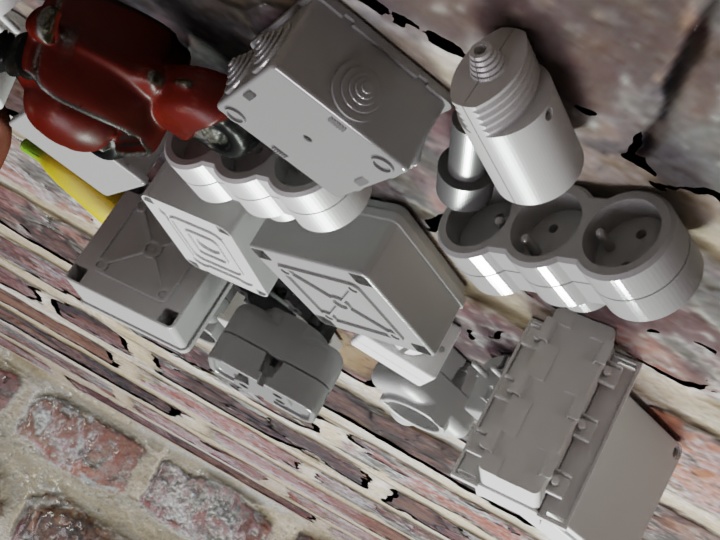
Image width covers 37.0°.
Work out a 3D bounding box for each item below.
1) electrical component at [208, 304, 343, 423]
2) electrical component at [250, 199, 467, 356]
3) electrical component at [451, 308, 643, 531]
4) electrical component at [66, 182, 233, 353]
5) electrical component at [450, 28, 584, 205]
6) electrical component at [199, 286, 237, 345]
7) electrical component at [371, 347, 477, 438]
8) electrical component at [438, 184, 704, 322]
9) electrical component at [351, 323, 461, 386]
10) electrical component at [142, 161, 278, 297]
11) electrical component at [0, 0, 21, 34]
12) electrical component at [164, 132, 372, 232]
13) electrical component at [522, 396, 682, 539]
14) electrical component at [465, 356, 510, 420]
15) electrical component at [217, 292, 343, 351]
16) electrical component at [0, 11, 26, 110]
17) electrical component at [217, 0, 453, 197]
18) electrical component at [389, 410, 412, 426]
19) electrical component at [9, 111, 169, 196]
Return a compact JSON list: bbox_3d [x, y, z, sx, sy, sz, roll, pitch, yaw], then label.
[{"bbox_3d":[-0.064,0.070,0.848,0.095,0.059,0.053,28,161,5],"label":"electrical component"},{"bbox_3d":[0.000,0.000,0.727,0.109,0.056,0.108,14,156,39],"label":"electrical component"},{"bbox_3d":[0.119,0.090,0.681,0.079,0.121,0.063,23,158,20],"label":"electrical component"},{"bbox_3d":[-0.162,-0.005,0.878,0.109,0.108,0.056,24,158,18],"label":"electrical component"},{"bbox_3d":[0.066,-0.069,0.468,0.043,0.043,0.081,16,157,36],"label":"electrical component"},{"bbox_3d":[-0.143,0.032,1.023,0.054,0.059,0.095,19,159,29],"label":"electrical component"},{"bbox_3d":[0.057,0.096,0.889,0.054,0.059,0.095,8,152,48],"label":"electrical component"},{"bbox_3d":[0.112,-0.003,0.556,0.138,0.052,0.074,10,154,45],"label":"electrical component"},{"bbox_3d":[0.039,0.046,0.805,0.066,0.047,0.076,32,160,-5],"label":"electrical component"},{"bbox_3d":[-0.094,-0.039,0.767,0.078,0.057,0.113,23,160,21],"label":"electrical component"},{"bbox_3d":[-0.236,-0.168,0.648,0.138,0.052,0.073,13,155,42],"label":"electrical component"},{"bbox_3d":[-0.051,-0.055,0.667,0.138,0.052,0.073,17,158,35],"label":"electrical component"},{"bbox_3d":[0.164,0.142,0.773,0.109,0.108,0.056,41,161,-31],"label":"electrical component"},{"bbox_3d":[0.112,0.090,0.810,0.066,0.047,0.077,8,152,48],"label":"electrical component"},{"bbox_3d":[-0.071,0.057,0.997,0.100,0.048,0.099,21,160,26],"label":"electrical component"},{"bbox_3d":[-0.245,-0.142,0.722,0.045,0.055,0.045,27,162,9],"label":"electrical component"},{"bbox_3d":[-0.016,-0.084,0.542,0.100,0.048,0.100,36,161,-18],"label":"electrical component"},{"bbox_3d":[0.057,0.119,0.974,0.045,0.045,0.055,36,160,-18],"label":"electrical component"},{"bbox_3d":[-0.188,-0.100,0.757,0.100,0.048,0.100,38,160,-24],"label":"electrical component"}]
